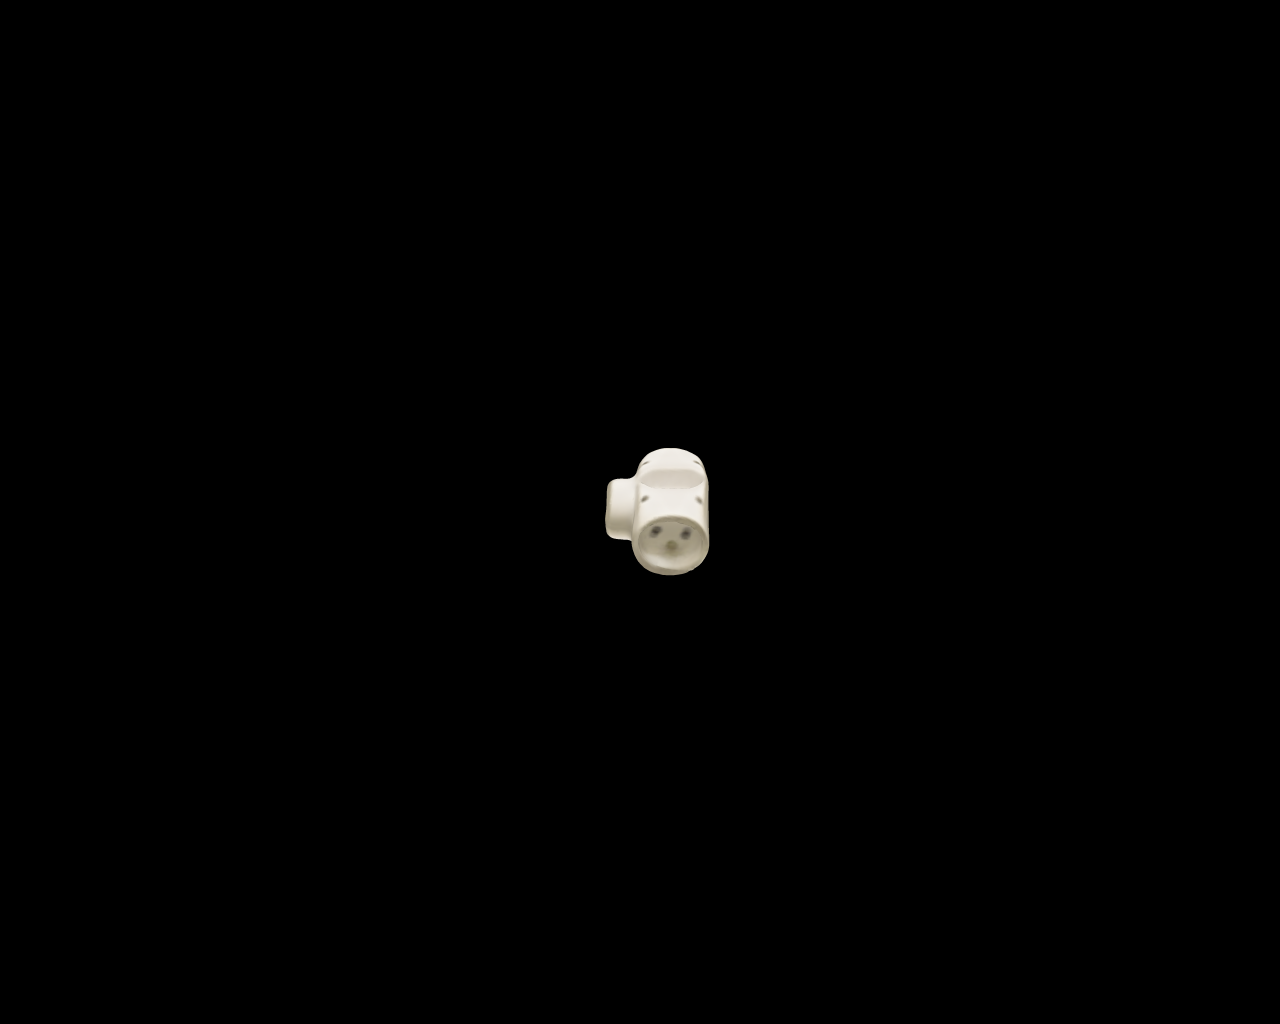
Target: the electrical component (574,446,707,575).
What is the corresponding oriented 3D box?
[{"bbox_3d":[0.001,-0.003,0.650,0.079,0.043,0.077,1,35,2],"label":"electrical component"}]
